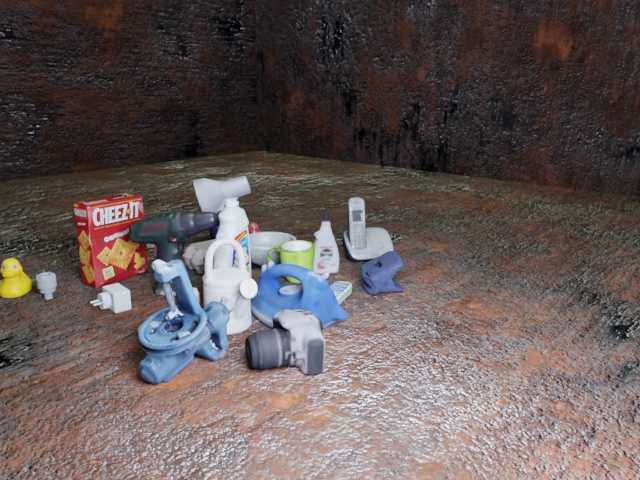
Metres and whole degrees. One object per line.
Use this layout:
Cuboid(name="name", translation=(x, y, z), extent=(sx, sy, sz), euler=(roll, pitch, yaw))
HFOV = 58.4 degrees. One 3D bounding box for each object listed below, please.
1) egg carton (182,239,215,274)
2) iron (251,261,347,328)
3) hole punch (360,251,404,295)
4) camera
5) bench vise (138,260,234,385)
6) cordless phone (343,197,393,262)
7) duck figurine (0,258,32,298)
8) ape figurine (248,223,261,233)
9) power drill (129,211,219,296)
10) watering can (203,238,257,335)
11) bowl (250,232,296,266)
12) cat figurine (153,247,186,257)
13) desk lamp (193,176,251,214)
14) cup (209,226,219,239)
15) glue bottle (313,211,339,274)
Cuboid(name="egg carton", translation=(-0.298, 0.044, 1.593), extent=(0.151, 0.069, 0.107), euler=(-13, 21, -40))
Cuboid(name="iron", translation=(-0.068, 0.110, 1.233), extent=(0.257, 0.141, 0.119), euler=(14, 21, 39))
Cuboid(name="hole punch", translation=(0.154, 0.080, 1.441), extent=(0.101, 0.091, 0.108), euler=(-3, 16, -12))
Cuboid(name="camera", translation=(-0.070, 0.181, 1.057), extent=(0.137, 0.101, 0.142), euler=(-5, 17, -19))
Cuboid(name="bench vise", translation=(-0.247, 0.125, 1.031), extent=(0.121, 0.220, 0.208), euler=(5, 17, 16))
Cuboid(name="cordless phone", translation=(0.140, -0.034, 1.673), extent=(0.148, 0.185, 0.094), euler=(-7, 17, -24))
Cuboid(name="duck figurine", translation=(-0.749, 0.085, 1.398), extent=(0.077, 0.086, 0.104), euler=(-3, 16, -13))
Cuboid(name="ape figurine", translation=(-0.202, -0.007, 1.733), extent=(0.078, 0.092, 0.075), euler=(-11, 20, -35))
Cuboid(name="power drill", translation=(-0.348, 0.028, 1.391), extent=(0.229, 0.208, 0.076), euler=(4, 16, 11))
Cuboid(name="watering can", translation=(-0.189, 0.092, 1.197), extent=(0.172, 0.194, 0.101), euler=(9, 18, 28))
Cuboid(name="bowl", translation=(-0.150, 0.031, 1.632), extent=(0.167, 0.075, 0.167), euler=(1, 16, 0))
Cuboid(name="cat figurine", translation=(-0.439, -0.014, 1.704), extent=(0.067, 0.118, 0.128), euler=(8, 17, 25))
Cuboid(name="desk lamp", translation=(-0.297, -0.098, 1.828), extent=(0.203, 0.214, 0.117), euler=(-2, 16, -10))
Cuboid(name="cup", translation=(-0.282, -0.008, 1.731), extent=(0.091, 0.095, 0.118), euler=(8, 17, 24))
Cuboid(name="glue bottle", translation=(0.014, 0.006, 1.549), extent=(0.078, 0.173, 0.037), euler=(-4, 17, -16))
